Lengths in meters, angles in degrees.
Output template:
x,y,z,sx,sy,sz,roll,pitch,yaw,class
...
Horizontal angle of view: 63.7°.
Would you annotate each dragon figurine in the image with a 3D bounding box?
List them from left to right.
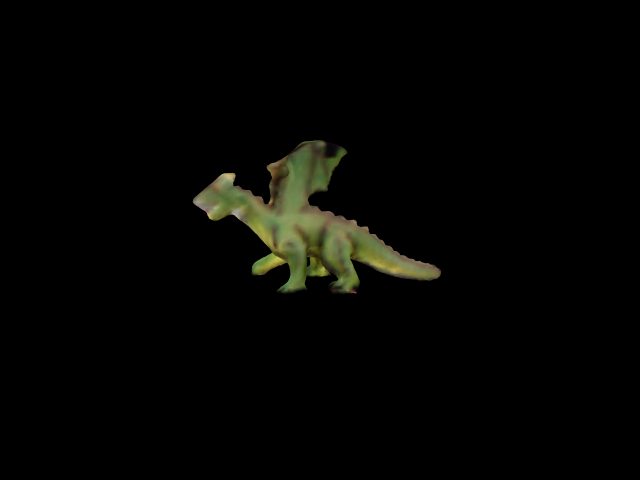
x,y,z,sx,sy,sz,roll,pitch,yaw,class
0.003,-0.043,0.850,0.410,0.241,0.123,-2,8,-9,dragon figurine
